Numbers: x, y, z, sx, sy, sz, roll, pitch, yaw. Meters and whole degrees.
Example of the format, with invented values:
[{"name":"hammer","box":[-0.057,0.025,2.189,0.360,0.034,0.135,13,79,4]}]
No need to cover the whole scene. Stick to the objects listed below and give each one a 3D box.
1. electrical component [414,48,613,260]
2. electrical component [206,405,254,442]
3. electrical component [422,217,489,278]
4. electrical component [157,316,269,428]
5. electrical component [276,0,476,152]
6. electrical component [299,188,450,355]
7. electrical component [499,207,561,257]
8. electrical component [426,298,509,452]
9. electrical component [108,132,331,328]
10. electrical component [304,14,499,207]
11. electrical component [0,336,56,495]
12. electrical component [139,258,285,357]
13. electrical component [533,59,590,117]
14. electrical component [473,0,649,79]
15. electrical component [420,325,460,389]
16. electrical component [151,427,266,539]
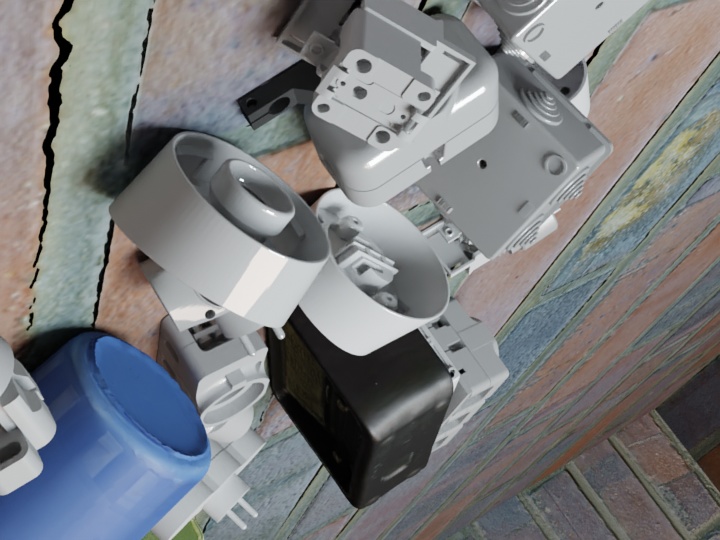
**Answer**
[{"name":"electrical component","box":[0.080,-0.066,0.620,0.099,0.099,0.048,-50,169,36]},{"name":"electrical component","box":[-0.109,0.098,0.775,0.043,0.043,0.081,-35,161,0]},{"name":"electrical component","box":[0.089,-0.036,0.789,0.081,0.042,0.063,-31,159,-13]},{"name":"electrical component","box":[-0.096,0.064,0.697,0.050,0.055,0.089,-25,159,-26]},{"name":"electrical component","box":[0.007,-0.089,0.473,0.081,0.063,0.042,25,130,-19]},{"name":"electrical component","box":[0.000,0.000,0.645,0.064,0.099,0.099,-36,162,20]},{"name":"electrical component","box":[0.119,-0.032,0.850,0.078,0.040,0.040,-34,161,-3]},{"name":"electrical component","box":[0.068,0.106,1.016,0.062,0.089,0.150,-21,157,-34]},{"name":"electrical component","box":[-0.065,-0.016,0.503,0.064,0.099,0.099,-49,157,20]},{"name":"electrical component","box":[0.022,-0.083,0.549,0.095,0.053,0.059,-34,161,-4]},{"name":"electrical component","box":[-0.188,0.063,0.523,0.058,0.078,0.057,-31,139,-12]},{"name":"electrical component","box":[-0.069,0.011,0.593,0.077,0.079,0.044,-31,-159,-11]},{"name":"electrical component","box":[0.122,-0.107,0.674,0.043,0.043,0.081,-36,161,3]},{"name":"electrical component","box":[0.107,-0.149,0.542,0.100,0.048,0.100,-41,160,17]},{"name":"electrical component","box":[0.039,0.088,0.915,0.062,0.096,0.061,-29,160,-16]},{"name":"electrical component","box":[-0.111,0.171,0.838,0.052,0.074,0.138,-50,174,28]}]
